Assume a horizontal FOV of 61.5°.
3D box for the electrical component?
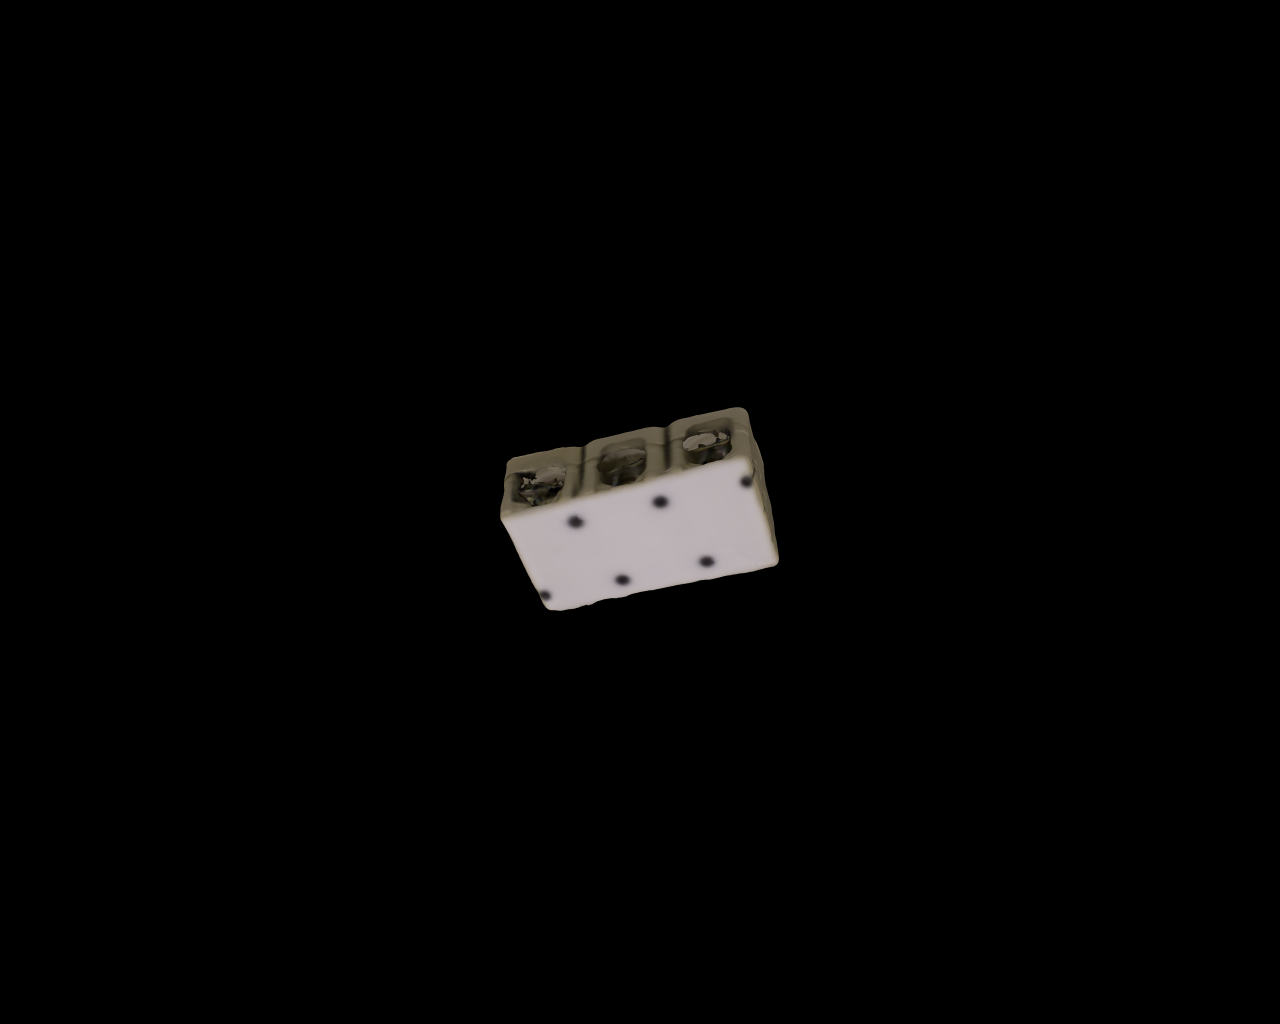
[{"bbox_3d":[0.001,-0.003,0.650,0.150,0.089,0.062,-12,40,10],"label":"electrical component"}]
